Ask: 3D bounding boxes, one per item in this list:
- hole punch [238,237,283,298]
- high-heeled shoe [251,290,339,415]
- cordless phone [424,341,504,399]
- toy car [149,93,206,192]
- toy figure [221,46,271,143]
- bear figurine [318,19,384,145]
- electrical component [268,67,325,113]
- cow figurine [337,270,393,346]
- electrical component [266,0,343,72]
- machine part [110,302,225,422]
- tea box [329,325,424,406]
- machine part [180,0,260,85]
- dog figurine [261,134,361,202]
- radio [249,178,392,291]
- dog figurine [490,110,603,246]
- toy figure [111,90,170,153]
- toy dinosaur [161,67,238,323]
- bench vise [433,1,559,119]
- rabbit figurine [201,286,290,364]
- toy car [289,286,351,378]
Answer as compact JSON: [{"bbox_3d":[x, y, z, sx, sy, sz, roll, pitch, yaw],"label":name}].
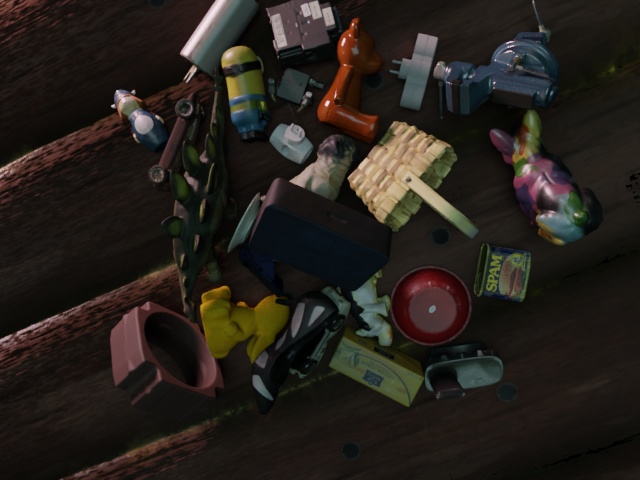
[{"bbox_3d":[-0.091,0.033,1.031,0.115,0.142,0.092,41,98,-11],"label":"hole punch"},{"bbox_3d":[-0.041,0.211,0.979,0.145,0.086,0.248,9,92,35],"label":"high-heeled shoe"},{"bbox_3d":[0.265,0.246,0.973,0.147,0.184,0.088,-9,88,7],"label":"cordless phone"},{"bbox_3d":[-0.274,-0.188,1.057,0.053,0.089,0.202,25,94,4],"label":"toy car"},{"bbox_3d":[-0.140,-0.280,1.036,0.082,0.089,0.180,-7,90,-1],"label":"toy figure"},{"bbox_3d":[0.075,-0.294,1.001,0.132,0.120,0.195,23,90,1],"label":"bear figurine"},{"bbox_3d":[-0.051,-0.293,1.047,0.102,0.045,0.078,28,97,4],"label":"electrical component"},{"bbox_3d":[0.087,0.129,1.044,0.098,0.068,0.167,-12,88,12],"label":"cow figurine"},{"bbox_3d":[-0.025,-0.395,1.019,0.134,0.058,0.115,-12,78,5],"label":"electrical component"},{"bbox_3d":[-0.287,0.229,1.009,0.087,0.200,0.202,-43,43,11],"label":"machine part"},{"bbox_3d":[0.108,0.238,1.033,0.170,0.098,0.068,27,96,2],"label":"tea box"},{"bbox_3d":[-0.193,-0.406,1.042,0.079,0.079,0.243,36,96,3],"label":"machine part"},{"bbox_3d":[-0.020,-0.112,1.045,0.173,0.121,0.190,2,54,39],"label":"dog figurine"},{"bbox_3d":[-0.002,-0.003,0.939,0.229,0.073,0.131,24,137,-12],"label":"radio"},{"bbox_3d":[0.390,-0.117,0.948,0.108,0.191,0.219,-30,105,13],"label":"dog figurine"},{"bbox_3d":[-0.363,-0.246,1.081,0.064,0.058,0.154,-39,86,-32],"label":"toy figure"},{"bbox_3d":[-0.215,-0.082,1.000,0.105,0.198,0.471,3,72,-2],"label":"toy dinosaur"},{"bbox_3d":[0.331,-0.308,0.959,0.224,0.128,0.240,16,55,42],"label":"bench vise"},{"bbox_3d":[-0.138,0.165,1.052,0.173,0.122,0.162,-14,95,-12],"label":"rabbit figurine"},{"bbox_3d":[-0.012,0.181,1.046,0.074,0.056,0.201,39,114,23],"label":"toy car"}]
